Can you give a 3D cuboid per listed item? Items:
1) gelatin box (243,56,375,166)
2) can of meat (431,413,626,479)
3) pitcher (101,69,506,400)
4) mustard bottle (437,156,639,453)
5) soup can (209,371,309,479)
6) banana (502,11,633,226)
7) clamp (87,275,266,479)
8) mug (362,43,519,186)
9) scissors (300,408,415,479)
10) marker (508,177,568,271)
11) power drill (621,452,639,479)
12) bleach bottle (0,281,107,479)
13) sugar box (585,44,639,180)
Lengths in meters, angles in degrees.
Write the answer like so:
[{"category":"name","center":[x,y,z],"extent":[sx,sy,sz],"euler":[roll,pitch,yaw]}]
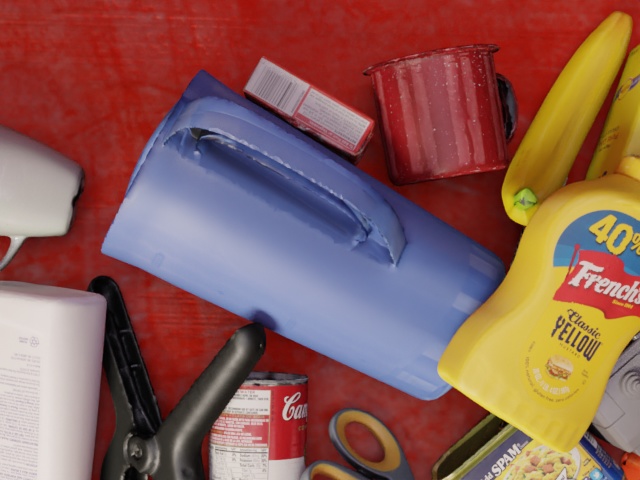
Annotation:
[{"category":"gelatin box","center":[-0.007,-0.084,0.725],"extent":[0.089,0.073,0.030],"euler":[31,88,1]},{"category":"can of meat","center":[0.140,0.156,0.715],"extent":[0.102,0.057,0.084],"euler":[-43,90,7]},{"category":"pitcher","center":[-0.004,0.001,0.679],"extent":[0.242,0.149,0.145],"euler":[28,110,-6]},{"category":"mustard bottle","center":[0.157,0.024,0.630],"extent":[0.096,0.058,0.191],"euler":[33,88,-18]},{"category":"soup can","center":[-0.043,0.141,0.714],"extent":[0.068,0.068,0.102],"euler":[2,87,0]},{"category":"banana","center":[0.164,-0.073,0.718],"extent":[0.037,0.070,0.197],"euler":[35,57,-5]},{"category":"clamp","center":[-0.100,0.133,0.697],"extent":[0.165,0.036,0.210],"euler":[4,93,43]},{"category":"mug","center":[0.090,-0.084,0.724],"extent":[0.117,0.093,0.081],"euler":[-11,92,-37]},{"category":"scissors","center":[0.076,0.177,0.732],"extent":[0.201,0.016,0.096],"euler":[22,47,-22]},{"category":"marker","center":[0.145,0.009,0.746],"extent":[0.020,0.020,0.121],"euler":[20,87,1]},{"category":"power drill","center":[0.252,0.147,0.654],"extent":[0.184,0.187,0.057],"euler":[-36,89,-4]},{"category":"bleach bottle","center":[-0.201,0.157,0.712],"extent":[0.103,0.068,0.251],"euler":[6,92,28]},{"category":"sugar box","center":[0.208,-0.049,0.713],"extent":[0.048,0.093,0.176],"euler":[23,86,2]}]
